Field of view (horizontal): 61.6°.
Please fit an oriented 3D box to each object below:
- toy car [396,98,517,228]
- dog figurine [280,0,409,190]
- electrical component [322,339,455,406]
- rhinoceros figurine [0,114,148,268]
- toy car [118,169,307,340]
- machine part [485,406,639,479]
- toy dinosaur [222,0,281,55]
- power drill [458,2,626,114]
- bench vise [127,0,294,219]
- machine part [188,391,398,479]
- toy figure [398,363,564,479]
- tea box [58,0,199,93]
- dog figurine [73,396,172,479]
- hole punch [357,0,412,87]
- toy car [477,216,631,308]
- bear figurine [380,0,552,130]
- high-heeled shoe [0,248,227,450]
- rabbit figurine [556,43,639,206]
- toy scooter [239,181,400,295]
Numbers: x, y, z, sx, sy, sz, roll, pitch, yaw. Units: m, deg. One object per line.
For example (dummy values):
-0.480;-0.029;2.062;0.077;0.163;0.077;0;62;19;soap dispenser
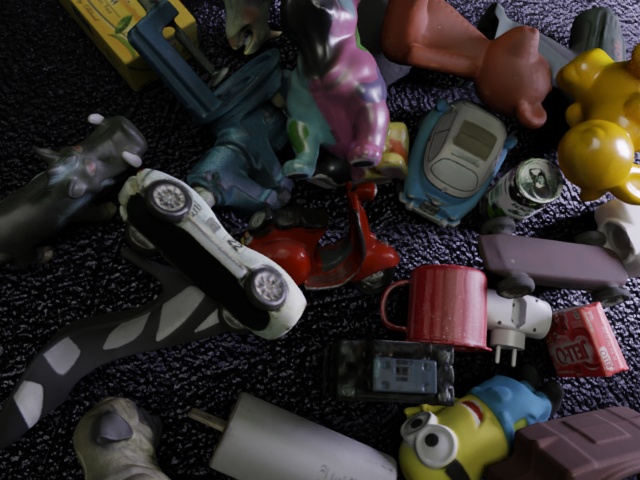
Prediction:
0.158;-0.101;0.614;0.109;0.103;0.161;30;72;1;toy car
0.023;-0.171;0.561;0.109;0.191;0.219;-5;87;27;dog figurine
0.065;0.130;0.527;0.115;0.134;0.058;2;75;-5;electrical component
-0.259;-0.053;0.540;0.190;0.112;0.073;-39;82;-7;rhinoceros figurine
-0.102;0.015;0.498;0.201;0.073;0.056;42;44;-4;toy car
0.263;0.273;0.505;0.201;0.087;0.201;-5;101;-15;machine part
-0.143;-0.425;0.651;0.192;0.131;0.405;-13;70;-29;toy dinosaur
0.284;-0.198;0.668;0.207;0.086;0.232;16;77;1;power drill
-0.113;-0.142;0.556;0.240;0.129;0.223;49;64;-26;bench vise
-0.016;0.215;0.523;0.243;0.079;0.079;25;74;-1;machine part
0.166;0.198;0.552;0.180;0.082;0.089;-20;91;-17;toy figure
-0.230;-0.269;0.619;0.098;0.068;0.169;-41;84;-15;tea box
-0.162;0.234;0.455;0.121;0.172;0.190;-27;88;-24;dog figurine
0.057;-0.243;0.653;0.142;0.092;0.115;-37;113;-17;hole punch
0.259;0.028;0.603;0.202;0.053;0.089;5;61;-20;toy car
0.165;-0.208;0.559;0.196;0.131;0.120;26;50;11;bear figurine
-0.191;0.122;0.530;0.145;0.086;0.248;37;81;-12;high-heeled shoe
0.300;-0.109;0.567;0.173;0.122;0.162;-45;129;-33;rabbit figurine
-0.001;-0.002;0.551;0.184;0.135;0.075;-1;40;-11;toy scooter
